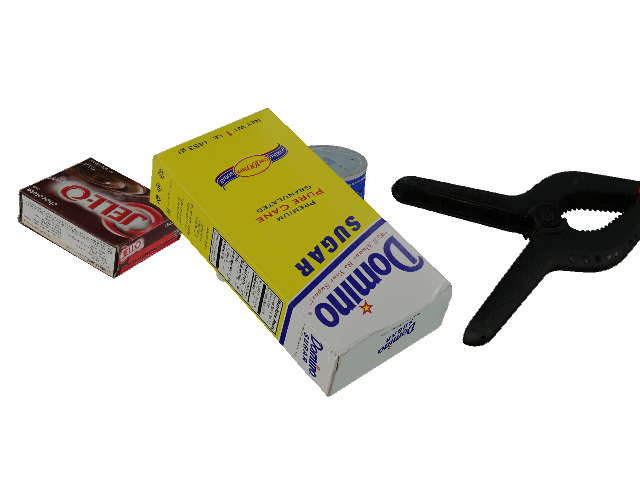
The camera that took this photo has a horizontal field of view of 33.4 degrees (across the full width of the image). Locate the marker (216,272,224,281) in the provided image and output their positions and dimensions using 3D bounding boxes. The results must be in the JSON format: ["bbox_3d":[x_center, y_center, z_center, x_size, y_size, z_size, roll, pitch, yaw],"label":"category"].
[{"bbox_3d":[-0.102,-0.006,1.141,0.020,0.121,0.020,2,40,-2],"label":"marker"}]

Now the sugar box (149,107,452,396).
[{"bbox_3d":[-0.014,0.000,0.633,0.093,0.048,0.176,-29,58,-32],"label":"sugar box"}]

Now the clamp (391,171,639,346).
[{"bbox_3d":[0.175,0.001,0.837,0.210,0.164,0.036,-8,-37,-7],"label":"clamp"}]

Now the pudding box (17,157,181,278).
[{"bbox_3d":[-0.188,-0.021,0.916,0.114,0.039,0.089,26,33,21],"label":"pudding box"}]

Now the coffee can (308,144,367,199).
[{"bbox_3d":[0.004,-0.037,1.346,0.103,0.140,0.103,2,27,-1],"label":"coffee can"}]
